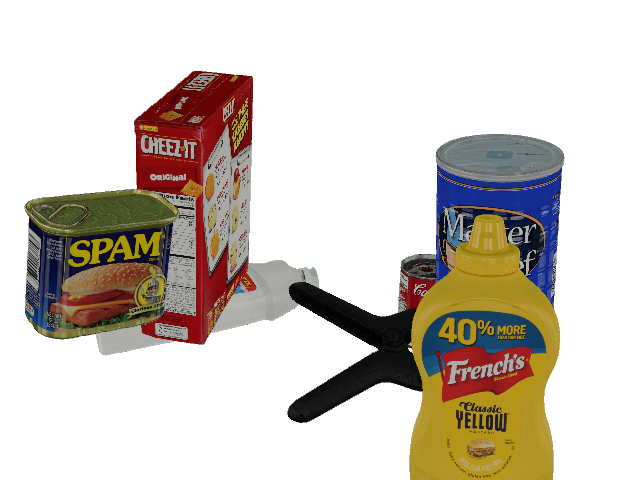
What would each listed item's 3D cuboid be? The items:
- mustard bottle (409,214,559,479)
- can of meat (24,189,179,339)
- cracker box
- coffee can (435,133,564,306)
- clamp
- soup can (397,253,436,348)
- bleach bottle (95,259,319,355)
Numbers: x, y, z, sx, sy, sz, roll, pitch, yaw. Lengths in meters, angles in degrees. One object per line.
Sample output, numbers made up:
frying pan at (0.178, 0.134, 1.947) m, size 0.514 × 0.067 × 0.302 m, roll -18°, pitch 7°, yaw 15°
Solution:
mustard bottle at (0.108, 0.077, 0.704) m, size 0.096 × 0.192 × 0.058 m, roll 3°, pitch 15°, yaw 11°
can of meat at (-0.154, 0.016, 0.744) m, size 0.101 × 0.084 × 0.058 m, roll -8°, pitch 28°, yaw -36°
cracker box at (-0.118, -0.035, 1.010) m, size 0.072 × 0.214 × 0.164 m, roll 7°, pitch 25°, yaw 10°
coffee can at (0.147, -0.007, 0.889) m, size 0.103 × 0.140 × 0.103 m, roll -2°, pitch 23°, yaw 1°
clamp at (0.064, 0.112, 1.028) m, size 0.210 × 0.164 × 0.036 m, roll 5°, pitch -43°, yaw 4°
soup can at (0.130, 0.077, 1.318) m, size 0.068 × 0.102 × 0.068 m, roll 1°, pitch 24°, yaw -1°
bleach bottle at (-0.128, 0.060, 1.188) m, size 0.250 × 0.068 × 0.103 m, roll -10°, pitch 35°, yaw -14°
